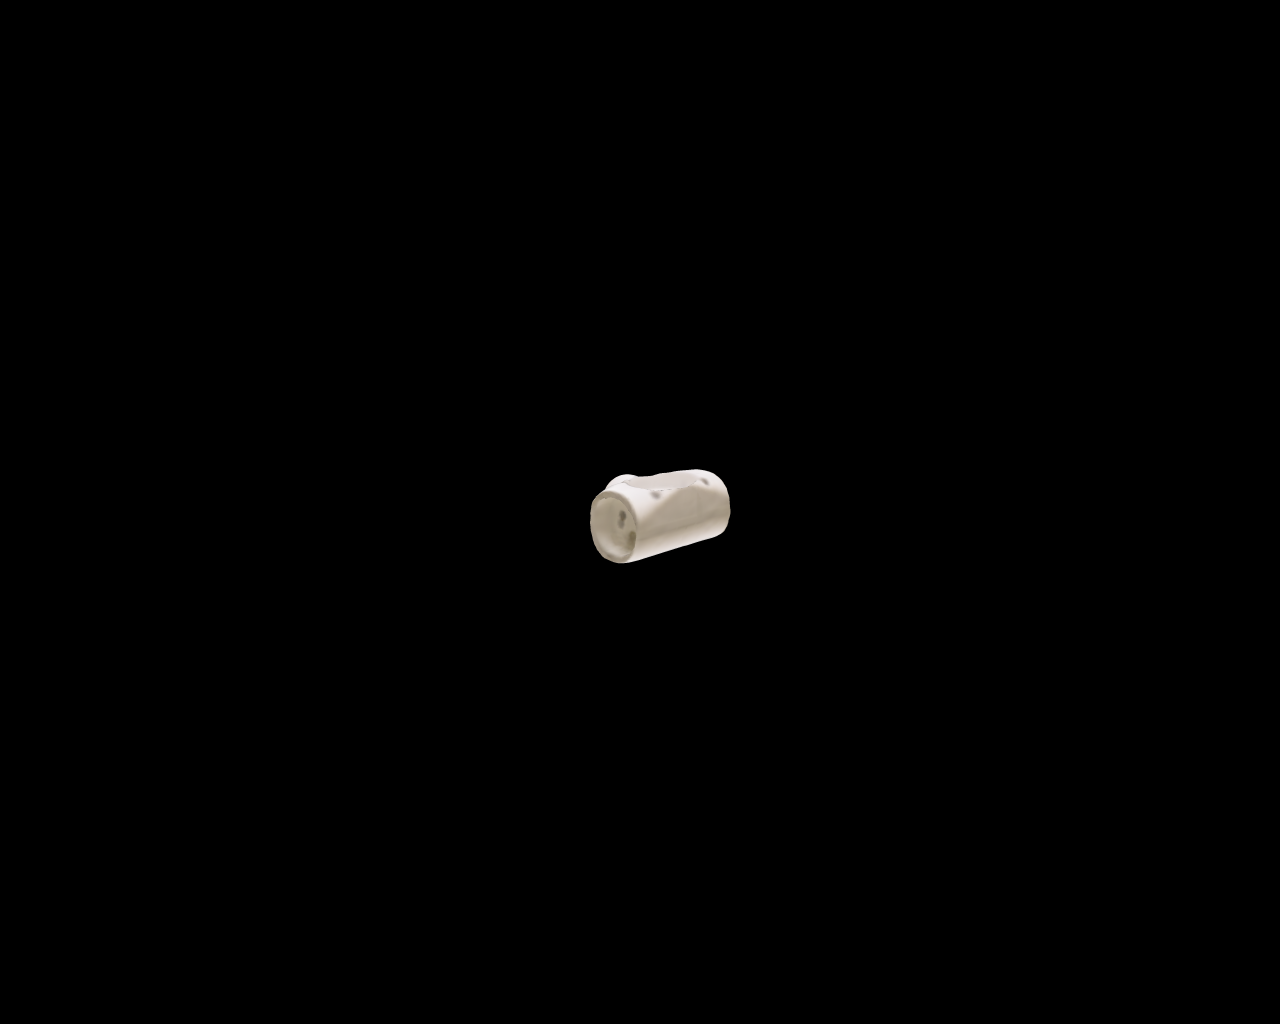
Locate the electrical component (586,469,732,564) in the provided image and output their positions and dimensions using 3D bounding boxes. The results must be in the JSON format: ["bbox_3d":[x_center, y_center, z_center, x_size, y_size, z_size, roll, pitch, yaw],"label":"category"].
[{"bbox_3d":[0.001,-0.003,0.650,0.077,0.044,0.079,-14,22,-40],"label":"electrical component"}]
